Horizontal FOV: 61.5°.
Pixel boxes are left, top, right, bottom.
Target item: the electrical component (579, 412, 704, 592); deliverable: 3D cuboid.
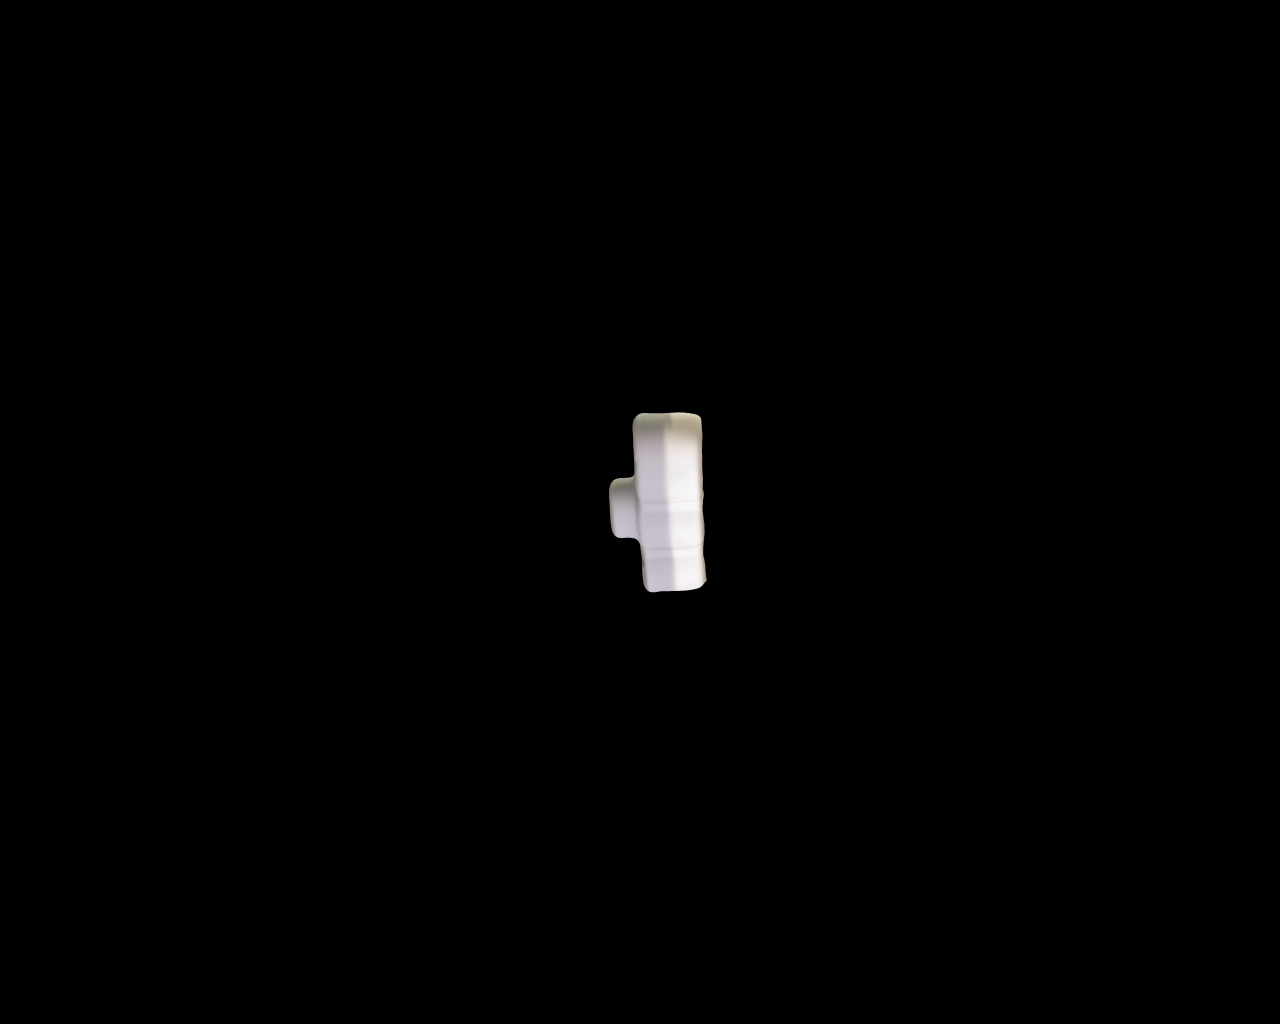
[{"bbox_3d":[0.001,-0.003,0.650,0.074,0.052,0.138,-2,-40,2],"label":"electrical component"}]
